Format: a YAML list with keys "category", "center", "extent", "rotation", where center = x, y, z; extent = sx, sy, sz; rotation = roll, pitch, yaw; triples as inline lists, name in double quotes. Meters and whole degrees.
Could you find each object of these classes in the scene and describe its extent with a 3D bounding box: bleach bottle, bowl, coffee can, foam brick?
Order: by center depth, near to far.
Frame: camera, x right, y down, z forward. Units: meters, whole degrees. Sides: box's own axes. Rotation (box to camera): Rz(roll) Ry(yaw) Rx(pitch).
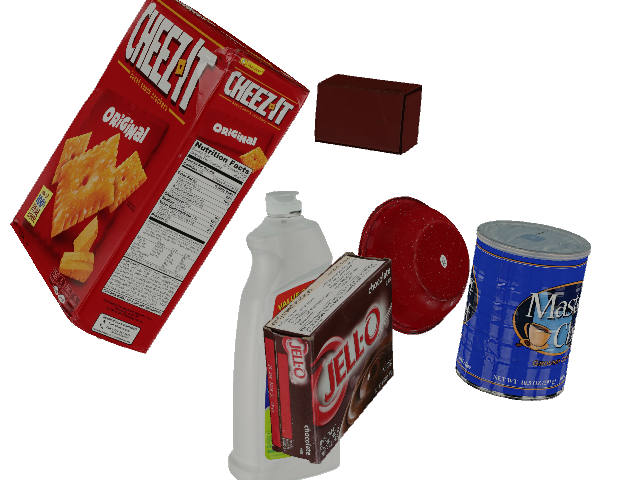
- category: "foam brick"
  center: [0.040, -0.106, 0.891]
  extent: [0.078, 0.051, 0.053]
  rotation: [11, 20, 19]
- category: "bleach bottle"
  center: [-0.035, 0.083, 0.941]
  extent: [0.102, 0.251, 0.068]
  rotation: [-7, 11, -25]
- category: "coffee can"
  center: [0.185, 0.062, 0.984]
  extent: [0.103, 0.140, 0.103]
  rotation: [6, 16, -2]
- category: "bowl"
  center: [0.120, 0.026, 1.218]
  extent: [0.161, 0.162, 0.055]
  rotation: [0, -7, -41]

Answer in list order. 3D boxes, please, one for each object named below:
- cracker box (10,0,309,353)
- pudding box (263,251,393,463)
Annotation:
- category: "cracker box"
  center: [-0.122, -0.055, 0.752]
  extent: [0.072, 0.214, 0.164]
  rotation: [26, 11, -38]
- category: "pudding box"
  center: [0.008, 0.070, 0.670]
  extent: [0.039, 0.090, 0.113]
  rotation: [11, 29, 24]
